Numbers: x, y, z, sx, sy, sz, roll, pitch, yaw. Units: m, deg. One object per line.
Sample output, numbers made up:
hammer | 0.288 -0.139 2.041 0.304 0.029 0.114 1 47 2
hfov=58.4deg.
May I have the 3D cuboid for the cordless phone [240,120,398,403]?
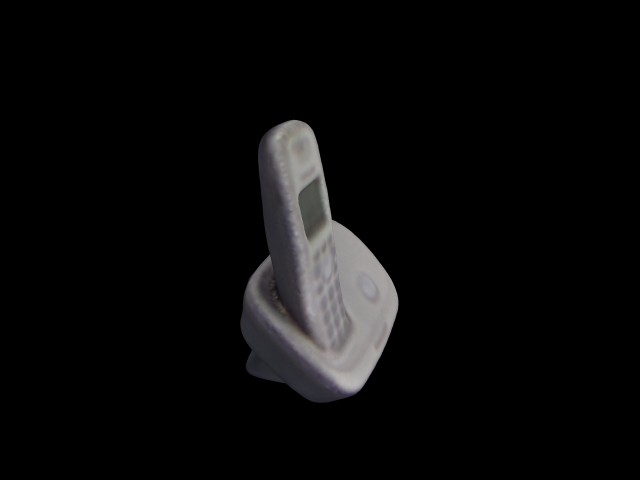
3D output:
cordless phone | 0.004 0.001 0.400 0.094 0.185 0.148 8 28 16
